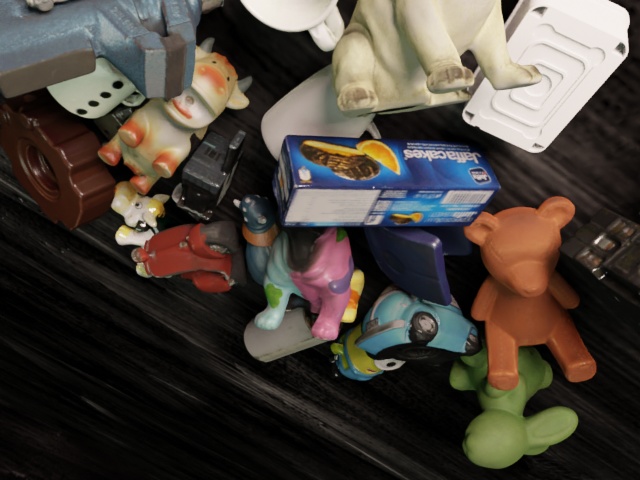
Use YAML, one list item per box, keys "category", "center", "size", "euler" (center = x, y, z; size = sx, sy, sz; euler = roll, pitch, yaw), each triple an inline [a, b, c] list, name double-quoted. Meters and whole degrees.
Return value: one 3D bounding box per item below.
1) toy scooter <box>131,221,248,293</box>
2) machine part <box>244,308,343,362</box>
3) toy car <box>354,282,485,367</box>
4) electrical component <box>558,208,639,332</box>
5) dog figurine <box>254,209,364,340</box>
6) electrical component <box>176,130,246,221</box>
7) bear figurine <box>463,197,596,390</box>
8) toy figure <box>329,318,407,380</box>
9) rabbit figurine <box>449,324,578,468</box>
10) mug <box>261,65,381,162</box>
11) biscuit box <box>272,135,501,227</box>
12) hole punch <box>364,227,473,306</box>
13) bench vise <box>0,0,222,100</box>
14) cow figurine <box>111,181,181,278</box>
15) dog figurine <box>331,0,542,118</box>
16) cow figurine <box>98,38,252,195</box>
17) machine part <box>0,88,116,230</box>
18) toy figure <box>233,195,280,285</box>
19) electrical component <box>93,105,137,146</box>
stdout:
- category: "toy scooter"
  center: [-0.170, 0.026, 0.718]
  size: [0.135, 0.075, 0.183]
  euler: [-9, 160, -4]
- category: "machine part"
  center: [-0.045, 0.135, 0.833]
  size: [0.079, 0.079, 0.243]
  euler: [39, 140, -18]
- category: "toy car"
  center: [0.126, 0.097, 0.678]
  size: [0.161, 0.103, 0.109]
  euler: [13, 150, -27]
- category: "electrical component"
  center: [0.278, 0.036, 0.468]
  size: [0.058, 0.134, 0.114]
  euler: [-44, 110, 8]
- category: "dog figurine"
  center: [-0.001, -0.002, 0.640]
  size: [0.109, 0.191, 0.219]
  euler: [12, 106, 18]
- category: "electrical component"
  center: [-0.124, -0.084, 0.618]
  size: [0.048, 0.075, 0.119]
  euler: [26, 146, -4]
- category: "bear figurine"
  center: [0.222, 0.058, 0.571]
  size: [0.120, 0.132, 0.195]
  euler: [-10, 139, 11]
- category: "toy figure"
  center: [0.072, 0.157, 0.796]
  size: [0.089, 0.082, 0.180]
  euler: [58, 147, 5]
- category: "rabbit figurine"
  center: [0.244, 0.228, 0.718]
  size: [0.159, 0.170, 0.121]
  euler: [22, 142, 3]
- category: "mug"
  center: [0.015, -0.111, 0.513]
  size: [0.109, 0.081, 0.107]
  euler: [39, 132, -17]
- category: "biscuit box"
  center: [0.062, -0.053, 0.500]
  size: [0.203, 0.063, 0.059]
  euler: [-1, 146, -19]
- category: "hole punch"
  center: [0.103, 0.005, 0.600]
  size: [0.116, 0.092, 0.142]
  euler: [5, 142, 28]
- category: "bench vise"
  center: [-0.206, -0.220, 0.436]
  size: [0.240, 0.224, 0.129]
  euler: [57, 166, 10]
- category: "cow figurine"
  center: [-0.230, -0.011, 0.762]
  size: [0.098, 0.068, 0.167]
  euler: [6, 142, 13]
- category: "dog figurine"
  center: [0.061, -0.190, 0.378]
  size: [0.172, 0.121, 0.190]
  euler: [-3, 99, 43]
- category: "cow figurine"
  center: [-0.149, -0.127, 0.561]
  size: [0.085, 0.127, 0.195]
  euler: [41, 153, -20]
- category: "machine part"
  center: [-0.337, -0.097, 0.684]
  size: [0.180, 0.056, 0.179]
  euler: [24, 133, 28]
- category: "toy figure"
  center: [-0.075, -0.004, 0.701]
  size: [0.064, 0.058, 0.154]
  euler: [13, 138, 12]
- category: "electrical component"
  center: [-0.246, -0.136, 0.661]
  size: [0.094, 0.021, 0.063]
  euler: [-7, 132, 34]
